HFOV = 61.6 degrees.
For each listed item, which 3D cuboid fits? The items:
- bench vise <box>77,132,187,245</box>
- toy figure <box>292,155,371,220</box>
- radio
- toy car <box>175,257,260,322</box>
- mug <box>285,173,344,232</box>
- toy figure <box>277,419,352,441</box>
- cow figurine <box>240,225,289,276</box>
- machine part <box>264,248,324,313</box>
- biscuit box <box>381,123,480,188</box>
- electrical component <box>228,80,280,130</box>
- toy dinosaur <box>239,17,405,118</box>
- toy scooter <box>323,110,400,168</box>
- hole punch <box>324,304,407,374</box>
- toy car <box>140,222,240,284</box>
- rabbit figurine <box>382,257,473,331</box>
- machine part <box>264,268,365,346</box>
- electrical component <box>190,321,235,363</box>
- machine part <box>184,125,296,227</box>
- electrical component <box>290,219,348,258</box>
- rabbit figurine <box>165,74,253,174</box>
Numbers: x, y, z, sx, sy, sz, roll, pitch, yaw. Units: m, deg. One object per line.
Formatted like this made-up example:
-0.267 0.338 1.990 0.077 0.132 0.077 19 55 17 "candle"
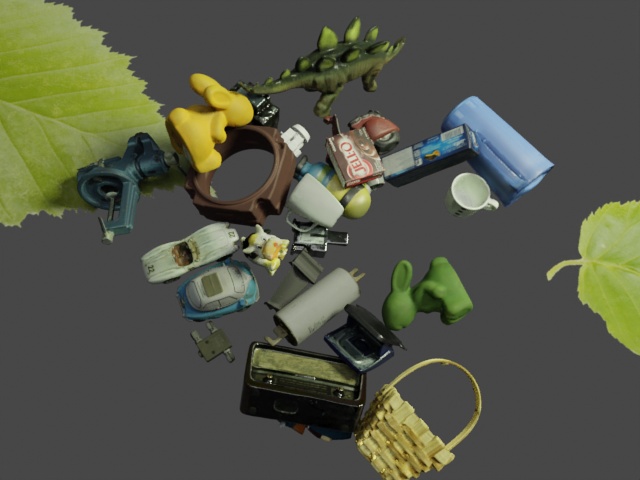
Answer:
-0.389 -0.098 1.078 0.224 0.128 0.241 -6 55 0 "bench vise"
0.024 -0.109 1.154 0.180 0.082 0.089 28 68 2 "toy figure"
-0.031 0.270 0.993 0.230 0.131 0.073 10 114 -1 "radio"
-0.203 0.094 1.054 0.162 0.103 0.109 -17 73 -13 "toy car"
-0.013 -0.063 1.091 0.107 0.081 0.109 33 93 2 "mug"
-0.014 0.340 1.014 0.155 0.057 0.064 10 31 2 "toy figure"
-0.115 0.012 1.054 0.098 0.167 0.068 30 77 2 "cow figurine"
-0.055 0.089 1.089 0.139 0.039 0.084 -48 122 -13 "machine part"
0.234 -0.177 1.149 0.203 0.062 0.059 -19 69 31 "biscuit box"
-0.148 -0.277 1.164 0.115 0.134 0.058 35 70 8 "electrical component"
0.024 -0.372 1.164 0.471 0.198 0.105 -32 74 -24 "toy dinosaur"
0.081 -0.238 1.207 0.184 0.075 0.135 -27 76 -9 "toy scooter"
0.084 0.192 1.041 0.142 0.115 0.092 38 99 32 "hole punch"
-0.260 0.027 1.083 0.202 0.056 0.073 -23 76 -2 "toy car"
0.198 0.113 1.082 0.170 0.121 0.159 -24 82 2 "rabbit figurine"
-0.005 0.131 1.064 0.243 0.079 0.079 -35 78 -23 "machine part"
-0.210 0.208 1.056 0.063 0.021 0.094 -33 79 -15 "electrical component"
-0.164 -0.137 1.112 0.201 0.087 0.201 9 68 17 "machine part"
-0.002 -0.003 1.133 0.119 0.047 0.075 2 72 -6 "electrical component"
-0.213 -0.243 1.054 0.173 0.162 0.122 -30 48 -20 "rabbit figurine"
